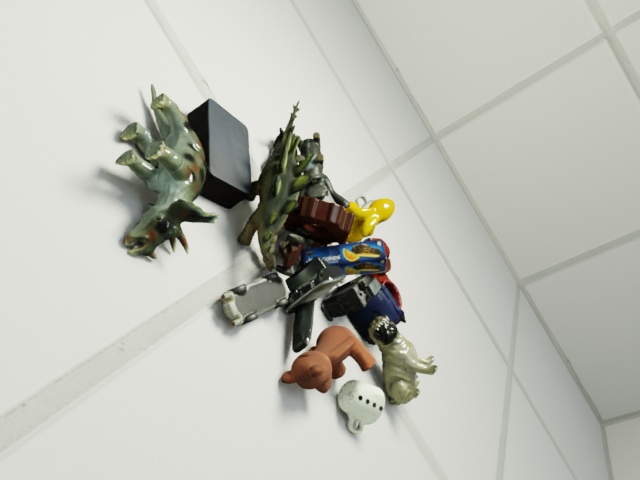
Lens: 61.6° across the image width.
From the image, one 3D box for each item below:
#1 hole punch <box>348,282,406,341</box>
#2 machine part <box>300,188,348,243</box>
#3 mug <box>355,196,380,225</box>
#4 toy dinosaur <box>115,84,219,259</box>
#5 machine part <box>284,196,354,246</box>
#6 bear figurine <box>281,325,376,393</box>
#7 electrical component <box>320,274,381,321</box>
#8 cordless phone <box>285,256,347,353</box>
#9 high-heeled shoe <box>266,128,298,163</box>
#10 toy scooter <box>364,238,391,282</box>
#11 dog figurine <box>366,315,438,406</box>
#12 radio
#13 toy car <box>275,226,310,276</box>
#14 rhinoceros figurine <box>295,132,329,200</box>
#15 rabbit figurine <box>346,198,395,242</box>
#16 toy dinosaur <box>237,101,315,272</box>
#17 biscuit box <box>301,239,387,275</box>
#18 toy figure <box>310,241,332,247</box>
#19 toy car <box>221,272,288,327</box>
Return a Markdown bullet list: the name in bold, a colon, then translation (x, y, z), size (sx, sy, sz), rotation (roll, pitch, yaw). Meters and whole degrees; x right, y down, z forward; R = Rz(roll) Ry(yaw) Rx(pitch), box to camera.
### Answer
- **hole punch**: translation (0.141, 0.189, 1.397), size (0.142, 0.116, 0.092), rotation (56, 36, -8)
- **machine part**: translation (0.006, -0.086, 1.465), size (0.243, 0.079, 0.079), rotation (62, 27, 0)
- **mug**: translation (0.147, -0.087, 1.700), size (0.107, 0.081, 0.109), rotation (-33, 98, -54)
- **toy dinosaur**: translation (-0.274, -0.144, 1.020), size (0.192, 0.131, 0.405), rotation (54, 21, -39)
- **machine part**: translation (-0.005, -0.043, 1.288), size (0.179, 0.179, 0.056), rotation (33, 63, -41)
- **bear figurine**: translation (0.018, 0.262, 1.109), size (0.132, 0.120, 0.196), rotation (60, 29, -9)
- **electrical component**: translation (0.080, 0.135, 1.316), size (0.058, 0.134, 0.115), rotation (60, 28, -5)
- **cordless phone**: translation (-0.015, 0.139, 1.135), size (0.088, 0.146, 0.184), rotation (38, 31, -25)
- **high-heeled shoe**: translation (-0.092, -0.184, 1.433), size (0.145, 0.086, 0.248), rotation (69, 19, -73)
- **toy scooter**: translation (0.157, 0.063, 1.582), size (0.135, 0.075, 0.184), rotation (28, 46, -44)
- **dog figurine**: translation (0.173, 0.302, 1.344), size (0.190, 0.172, 0.121), rotation (36, -3, 2)
- **radio**: translation (-0.221, -0.189, 1.188), size (0.131, 0.073, 0.230), rotation (32, 40, -44)
- **toy car**: translation (-0.063, 0.021, 1.189), size (0.053, 0.089, 0.202), rotation (23, 10, 2)
- **rhinoceros figurine**: translation (-0.023, -0.187, 1.384), size (0.112, 0.073, 0.190), rotation (82, -1, -62)
- **rabbit figurine**: translation (0.134, -0.070, 1.562), size (0.122, 0.173, 0.162), rotation (65, 23, 0)
- **toy dinosaur**: translation (-0.089, -0.129, 1.197), size (0.105, 0.198, 0.472), rotation (22, 44, -25)
- **biscuit box**: translation (0.057, 0.049, 1.298), size (0.059, 0.203, 0.063), rotation (86, -4, -54)
- **toy figure**: translation (-0.005, -0.004, 1.394), size (0.064, 0.058, 0.154), rotation (-12, 72, -21)
- **toy car**: translation (-0.127, 0.117, 1.072), size (0.201, 0.056, 0.073), rotation (-18, 86, -61)
